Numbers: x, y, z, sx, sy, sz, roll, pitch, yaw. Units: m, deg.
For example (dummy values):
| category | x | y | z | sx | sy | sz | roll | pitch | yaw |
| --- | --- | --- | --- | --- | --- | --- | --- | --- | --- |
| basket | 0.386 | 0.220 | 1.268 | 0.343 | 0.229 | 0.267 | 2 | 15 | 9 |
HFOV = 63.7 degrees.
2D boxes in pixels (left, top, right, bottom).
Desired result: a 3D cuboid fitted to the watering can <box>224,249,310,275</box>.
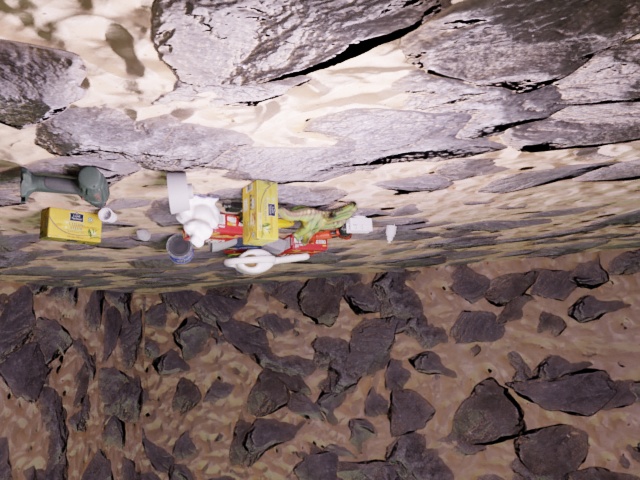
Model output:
| category | x | y | z | sx | sy | sz | roll | pitch | yaw |
| --- | --- | --- | --- | --- | --- | --- | --- | --- | --- |
| watering can | -0.234 | 0.090 | 2.166 | 0.348 | 0.105 | 0.223 | -2 | 173 | -18 |

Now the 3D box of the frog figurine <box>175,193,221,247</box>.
| category | x | y | z | sx | sy | sz | roll | pitch | yaw |
| --- | --- | --- | --- | --- | --- | --- | --- | --- | --- |
| frog figurine | -0.362 | -0.054 | 1.537 | 0.122 | 0.161 | 0.137 | -10 | 166 | 33 |

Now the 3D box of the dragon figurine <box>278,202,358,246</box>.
| category | x | y | z | sx | sy | sz | roll | pitch | yaw |
| --- | --- | --- | --- | --- | --- | --- | --- | --- | --- |
| dragon figurine | 0.005 | -0.087 | 1.722 | 0.242 | 0.123 | 0.407 | -21 | 169 | 4 |
